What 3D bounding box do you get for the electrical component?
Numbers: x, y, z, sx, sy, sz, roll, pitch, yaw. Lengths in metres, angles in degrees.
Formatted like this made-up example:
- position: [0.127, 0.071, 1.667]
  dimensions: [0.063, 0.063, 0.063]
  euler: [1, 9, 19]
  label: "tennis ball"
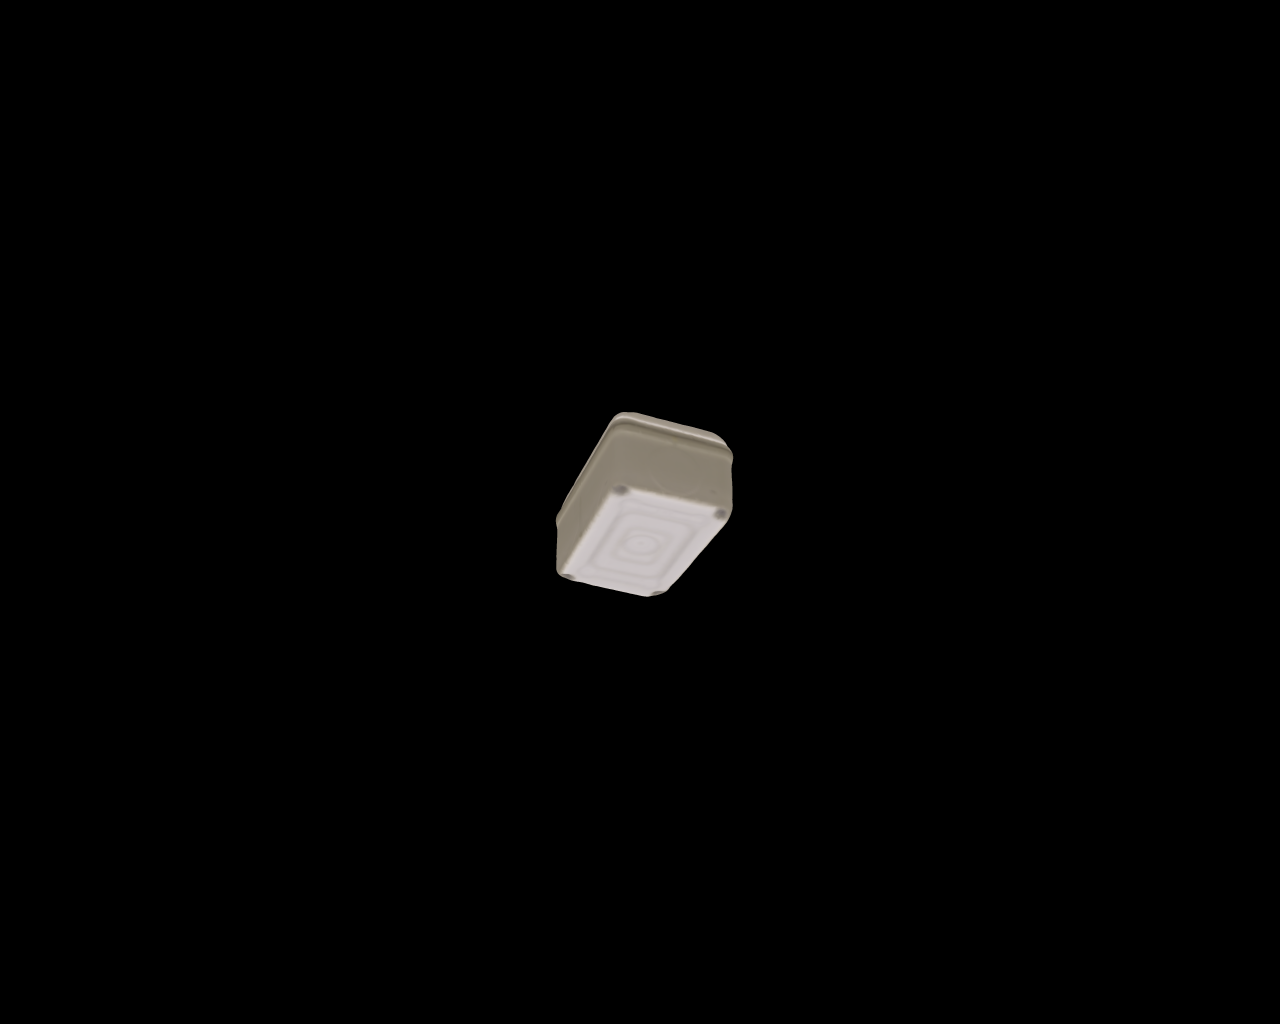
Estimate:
- position: [0.001, -0.003, 0.650]
  dimensions: [0.078, 0.057, 0.113]
  euler: [13, -38, -18]
  label: "electrical component"
